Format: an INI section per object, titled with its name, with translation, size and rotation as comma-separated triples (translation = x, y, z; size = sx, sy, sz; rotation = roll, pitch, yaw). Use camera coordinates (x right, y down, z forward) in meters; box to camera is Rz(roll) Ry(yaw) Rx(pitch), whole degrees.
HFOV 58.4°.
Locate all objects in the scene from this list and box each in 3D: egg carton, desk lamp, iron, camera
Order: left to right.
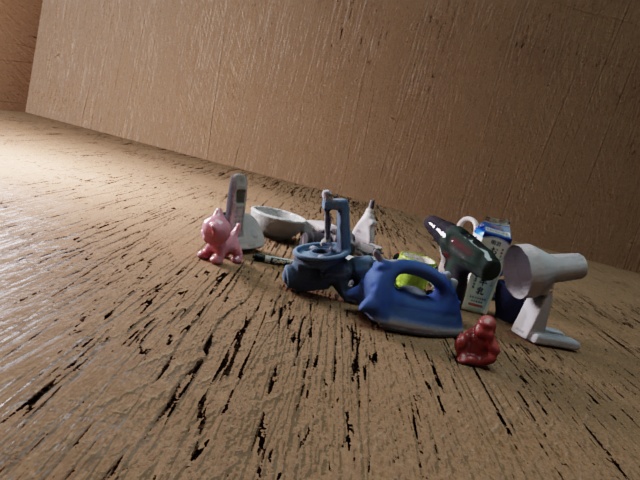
[egg carton]
translation = 0.013, -0.013, 1.707
size = 0.149, 0.069, 0.108
rotation = 22, 13, 35
[camera]
translation = 0.014, 0.005, 1.527
size = 0.137, 0.101, 0.142
rotation = 10, 11, -23
[iron]
translation = 0.192, 0.106, 1.137
size = 0.259, 0.141, 0.118
rotation = 11, 11, -19
[desk lamp]
translation = 0.503, 0.121, 1.291
size = 0.203, 0.213, 0.117
rotation = 12, 11, -16

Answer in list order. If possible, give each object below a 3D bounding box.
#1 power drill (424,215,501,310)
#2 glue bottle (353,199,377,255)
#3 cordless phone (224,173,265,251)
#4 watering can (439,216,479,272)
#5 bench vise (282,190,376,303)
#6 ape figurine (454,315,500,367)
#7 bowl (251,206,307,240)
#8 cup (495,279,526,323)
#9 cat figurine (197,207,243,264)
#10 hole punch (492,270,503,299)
[power drill]
translation = 0.290, 0.069, 1.281
size = 0.076, 0.208, 0.228
rotation = 7, 13, -37
[glue bottle]
translation = 0.139, -0.038, 1.731
size = 0.077, 0.173, 0.037
rotation = 22, 13, 33
[cordless phone]
translation = -0.185, -0.067, 1.397
size = 0.094, 0.185, 0.148
rotation = 19, 11, 23
[watering can]
translation = 0.435, 0.022, 1.772
size = 0.100, 0.194, 0.173
rotation = 23, 13, 39
[bench vise]
translation = 0.039, 0.011, 1.203
size = 0.208, 0.220, 0.121
rotation = 8, 13, -34
[ape figurine]
translation = 0.288, 0.178, 1.028
size = 0.077, 0.092, 0.076
rotation = 21, 12, 30
[bowl]
translation = -0.126, -0.043, 1.656
size = 0.167, 0.075, 0.167
rotation = 14, 10, -2
[cup]
translation = 0.475, 0.154, 1.409
size = 0.118, 0.095, 0.091
rotation = 7, 13, -37
[cat figurine]
translation = -0.214, -0.011, 1.249
size = 0.067, 0.118, 0.128
rotation = 20, 12, 27
[hole punch]
translation = 0.463, 0.109, 1.635
size = 0.101, 0.091, 0.109
rotation = 16, 11, 7
